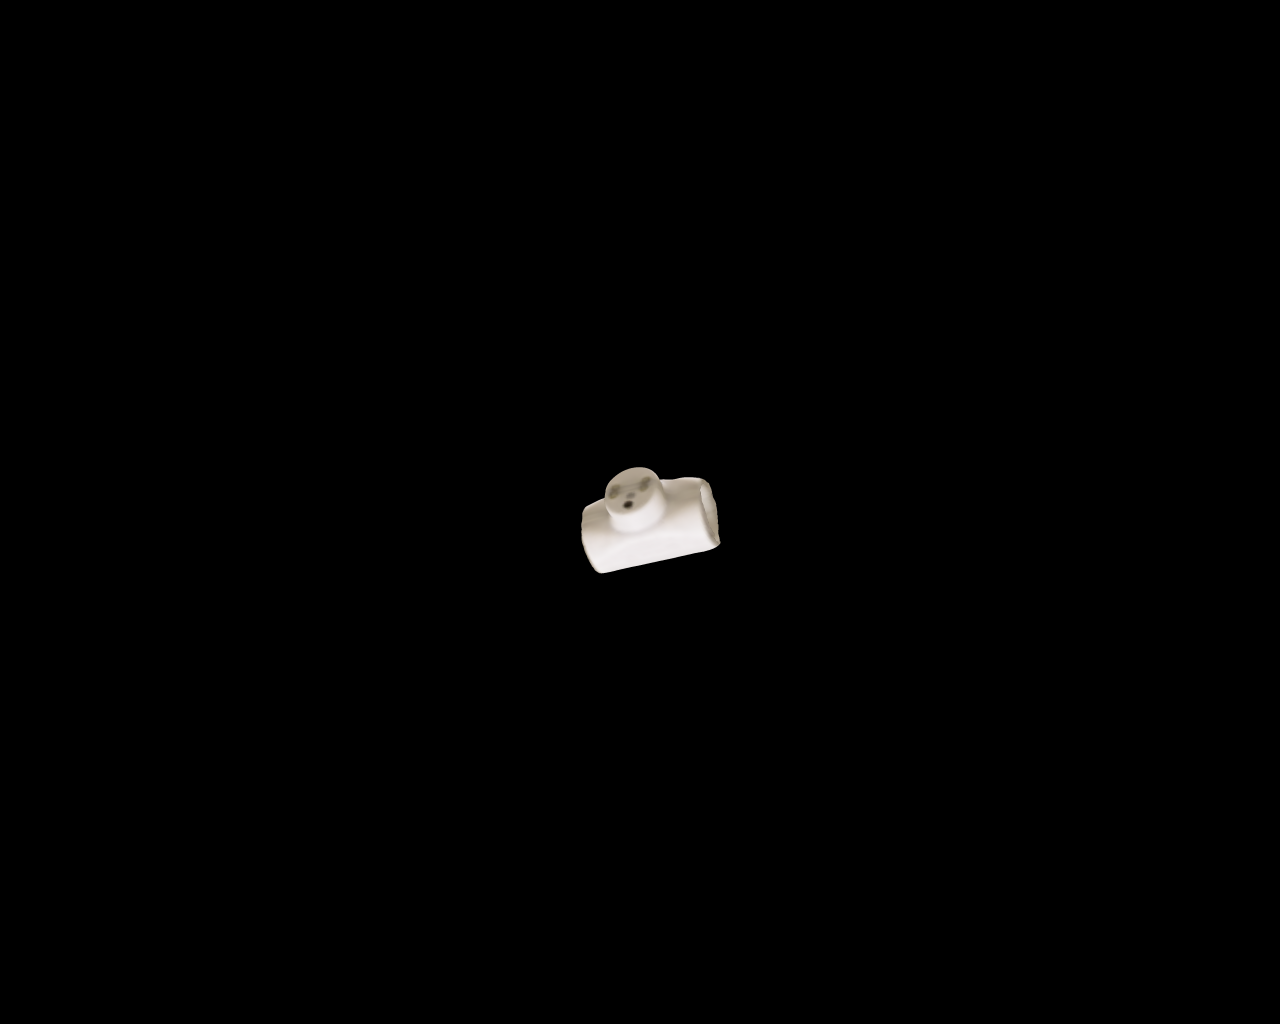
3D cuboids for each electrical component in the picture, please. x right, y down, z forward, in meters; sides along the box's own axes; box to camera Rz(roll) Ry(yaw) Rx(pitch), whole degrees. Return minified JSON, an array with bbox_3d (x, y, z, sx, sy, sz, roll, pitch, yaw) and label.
[{"bbox_3d":[0.001,-0.003,0.650,0.077,0.044,0.079,-14,-43,15],"label":"electrical component"}]
